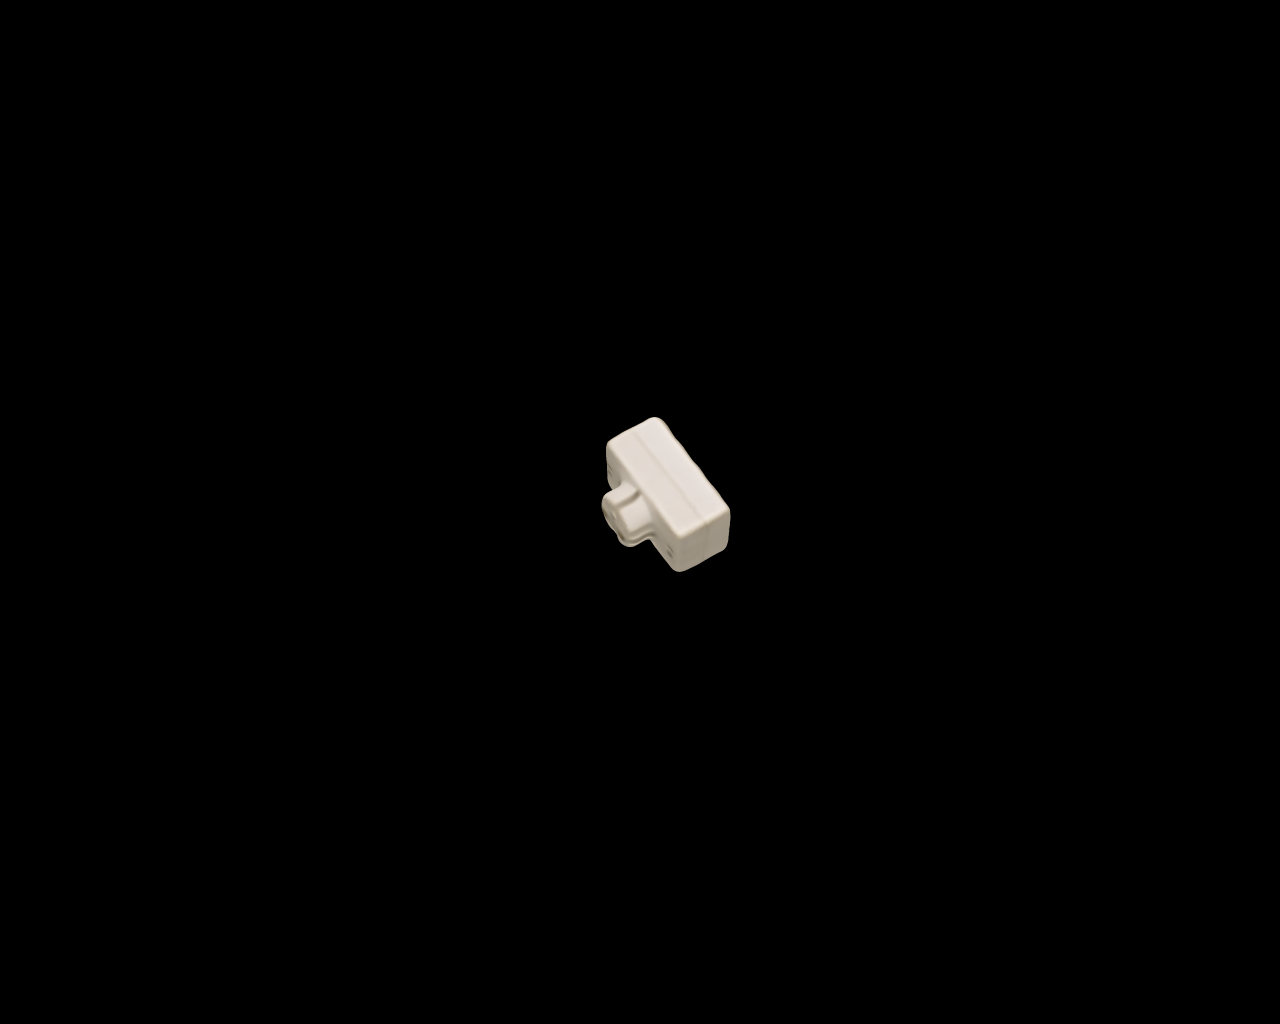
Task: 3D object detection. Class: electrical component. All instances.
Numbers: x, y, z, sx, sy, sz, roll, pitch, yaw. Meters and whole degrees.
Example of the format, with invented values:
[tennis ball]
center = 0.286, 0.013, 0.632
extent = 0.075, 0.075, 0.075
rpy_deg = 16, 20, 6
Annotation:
[electrical component]
center = 0.001, -0.003, 0.650
extent = 0.076, 0.083, 0.047
rpy_deg = -28, -28, -16
